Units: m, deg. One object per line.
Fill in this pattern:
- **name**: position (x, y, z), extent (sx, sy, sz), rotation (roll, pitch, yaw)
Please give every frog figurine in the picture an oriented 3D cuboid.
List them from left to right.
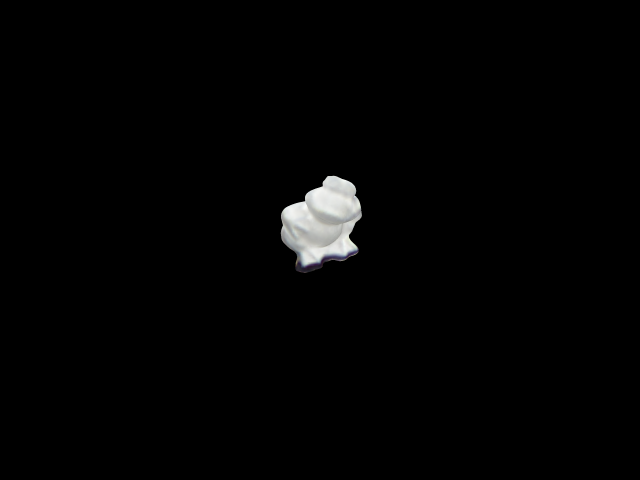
- **frog figurine**: position (0.003, -0.043, 0.850), extent (0.137, 0.156, 0.125), rotation (-4, 35, -5)
